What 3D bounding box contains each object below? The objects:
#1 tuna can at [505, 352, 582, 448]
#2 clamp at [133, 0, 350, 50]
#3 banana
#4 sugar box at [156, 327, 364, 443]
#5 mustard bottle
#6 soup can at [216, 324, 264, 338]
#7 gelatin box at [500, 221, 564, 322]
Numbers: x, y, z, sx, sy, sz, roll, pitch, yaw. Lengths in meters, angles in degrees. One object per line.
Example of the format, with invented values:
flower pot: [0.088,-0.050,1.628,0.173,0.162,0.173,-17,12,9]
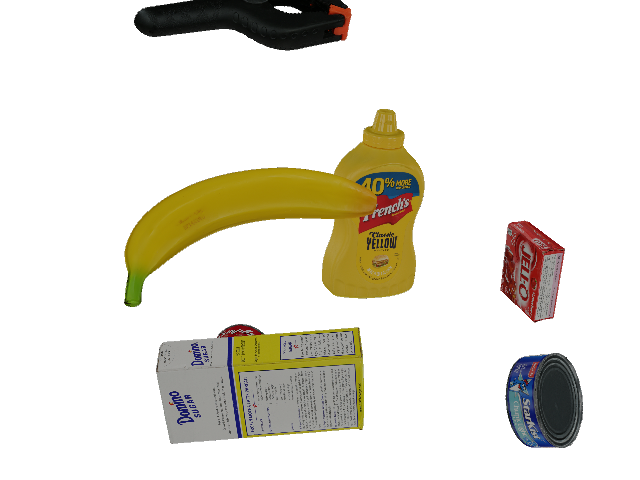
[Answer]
tuna can: [0.205,0.147,0.977,0.034,0.086,0.085,-10,-7,40]
clamp: [-0.059,-0.205,0.876,0.171,0.120,0.039,8,-27,-6]
banana: [-0.058,-0.016,0.749,0.197,0.069,0.037,-22,-13,-19]
sugar box: [-0.050,0.128,0.938,0.176,0.093,0.048,-2,36,1]
mustard bottle: [0.057,-0.038,1.080,0.096,0.192,0.058,-2,22,-19]
soup can: [-0.095,0.140,1.154,0.068,0.068,0.102,0,16,9]
gelatin box: [0.231,0.033,1.172,0.030,0.089,0.073,-9,30,-20]
